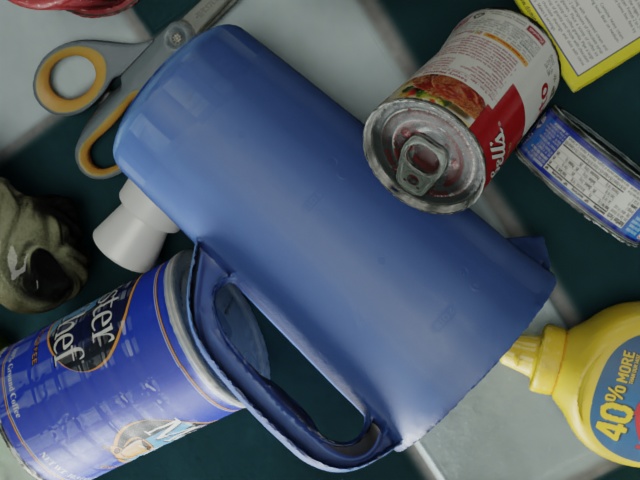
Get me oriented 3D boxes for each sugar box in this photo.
[{"bbox_3d":[0.185,-0.166,0.562,0.176,0.048,0.093,-32,105,15],"label":"sugar box"}]

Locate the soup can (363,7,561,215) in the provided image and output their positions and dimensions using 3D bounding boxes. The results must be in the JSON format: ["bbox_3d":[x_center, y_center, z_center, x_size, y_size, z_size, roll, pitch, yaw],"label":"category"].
[{"bbox_3d":[0.076,-0.070,0.558,0.069,0.102,0.068,23,138,22],"label":"soup can"}]

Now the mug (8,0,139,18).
[{"bbox_3d":[-0.157,-0.185,0.622,0.093,0.081,0.117,-39,92,18],"label":"mug"}]

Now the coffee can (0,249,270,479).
[{"bbox_3d":[-0.117,0.082,0.663,0.140,0.102,0.103,-27,95,18],"label":"coffee can"}]

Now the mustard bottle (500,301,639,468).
[{"bbox_3d":[0.199,0.087,0.615,0.192,0.058,0.096,14,109,10],"label":"mustard bottle"}]

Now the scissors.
[{"bbox_3d":[-0.106,-0.130,0.657,0.096,0.016,0.202,35,108,2],"label":"scissors"}]

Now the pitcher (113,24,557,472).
[{"bbox_3d":[-0.004,0.001,0.602,0.243,0.149,0.145,42,119,4],"label":"pitcher"}]

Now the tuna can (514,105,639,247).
[{"bbox_3d":[0.150,-0.036,0.583,0.086,0.086,0.034,38,106,2],"label":"tuna can"}]
